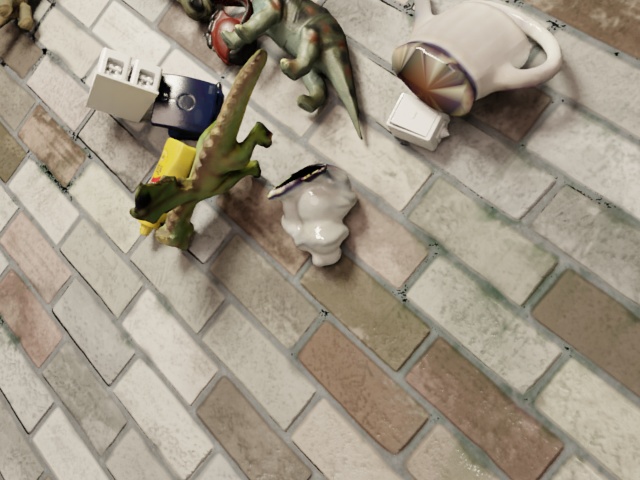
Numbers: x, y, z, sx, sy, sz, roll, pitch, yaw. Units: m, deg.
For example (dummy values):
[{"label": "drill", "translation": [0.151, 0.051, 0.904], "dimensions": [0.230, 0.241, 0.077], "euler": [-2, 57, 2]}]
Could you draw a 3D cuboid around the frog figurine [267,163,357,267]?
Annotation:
[{"label": "frog figurine", "translation": [0.003, -0.044, 0.864], "dimensions": [0.137, 0.124, 0.157], "euler": [-28, 107, 5]}]

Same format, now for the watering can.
[{"label": "watering can", "translation": [0.202, -0.321, 0.820], "dimensions": [0.227, 0.101, 0.352], "euler": [-39, 60, -18]}]

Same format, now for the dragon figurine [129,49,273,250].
[{"label": "dragon figurine", "translation": [-0.202, -0.112, 0.839], "dimensions": [0.122, 0.401, 0.247], "euler": [36, 55, 7]}]
